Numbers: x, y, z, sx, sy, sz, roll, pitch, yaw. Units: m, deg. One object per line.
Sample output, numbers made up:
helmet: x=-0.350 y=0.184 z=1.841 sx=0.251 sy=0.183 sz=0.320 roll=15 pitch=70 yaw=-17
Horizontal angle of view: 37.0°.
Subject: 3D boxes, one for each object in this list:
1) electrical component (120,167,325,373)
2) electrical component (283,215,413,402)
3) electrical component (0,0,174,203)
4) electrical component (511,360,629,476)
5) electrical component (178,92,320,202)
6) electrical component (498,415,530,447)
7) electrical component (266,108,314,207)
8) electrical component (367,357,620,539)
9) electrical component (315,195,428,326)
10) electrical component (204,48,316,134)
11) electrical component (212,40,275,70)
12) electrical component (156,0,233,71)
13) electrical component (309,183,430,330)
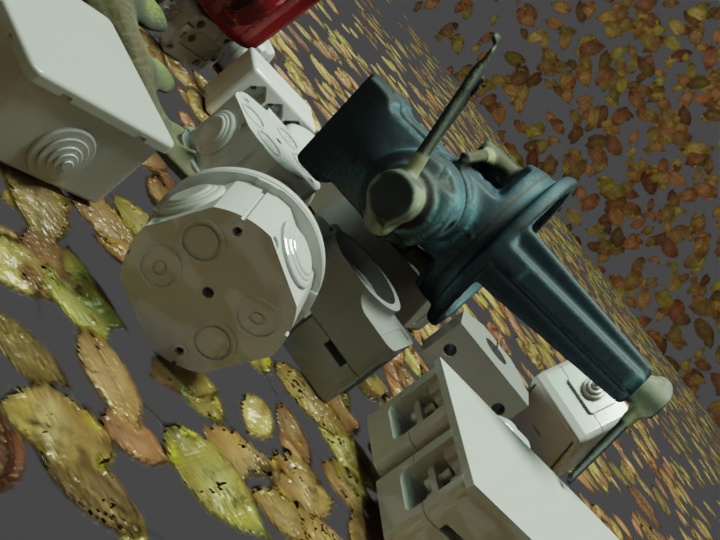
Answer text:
electrical component: x=-0.058 y=0.000 z=0.455 sx=0.080 sy=0.080 sz=0.051 roll=49 pitch=20 yaw=-11
electrical component: x=-0.017 y=0.017 z=0.587 sx=0.089 sy=0.056 sz=0.050 roll=54 pitch=14 yaw=9
electrical component: x=-0.139 y=-0.084 z=0.466 sx=0.100 sy=0.048 sz=0.099 roll=28 pitch=28 yaw=-58
electrical component: x=0.160 y=0.111 z=0.828 sx=0.061 sy=0.061 sz=0.096 roll=58 pitch=-24 yaw=24
electrical component: x=-0.066 y=-0.060 z=0.631 sx=0.080 sy=0.051 sz=0.080 roll=47 pitch=15 yaw=-16
electrical component: x=0.101 y=0.126 z=0.731 sx=0.061 sy=0.035 sz=0.035 roll=45 pitch=15 yaw=-33
electrical component: x=-0.061 y=-0.079 z=0.709 sx=0.079 sy=0.044 sz=0.077 roll=48 pitch=15 yaw=-14
electrical component: x=0.083 y=0.149 z=0.564 sx=0.186 sy=0.060 sz=0.105 roll=46 pitch=16 yaw=-23
electrical component: x=0.000 y=0.000 z=0.713 sx=0.099 sy=0.064 sz=0.099 roll=49 pitch=1 yaw=-1
electrical component: x=-0.073 y=-0.123 z=0.771 sx=0.066 sy=0.047 sz=0.076 roll=44 pitch=17 yaw=-32
electrical component: x=-0.099 y=-0.180 z=0.838 sx=0.062 sy=0.043 sz=0.043 roll=53 pitch=14 yaw=10
electrical component: x=-0.125 y=-0.180 z=0.764 sx=0.081 sy=0.042 sz=0.063 roll=26 pitch=32 yaw=-58
electrical component: x=0.028 y=-0.041 z=0.796 sx=0.150 sy=0.089 sz=0.062 roll=56 pitch=15 yaw=17
